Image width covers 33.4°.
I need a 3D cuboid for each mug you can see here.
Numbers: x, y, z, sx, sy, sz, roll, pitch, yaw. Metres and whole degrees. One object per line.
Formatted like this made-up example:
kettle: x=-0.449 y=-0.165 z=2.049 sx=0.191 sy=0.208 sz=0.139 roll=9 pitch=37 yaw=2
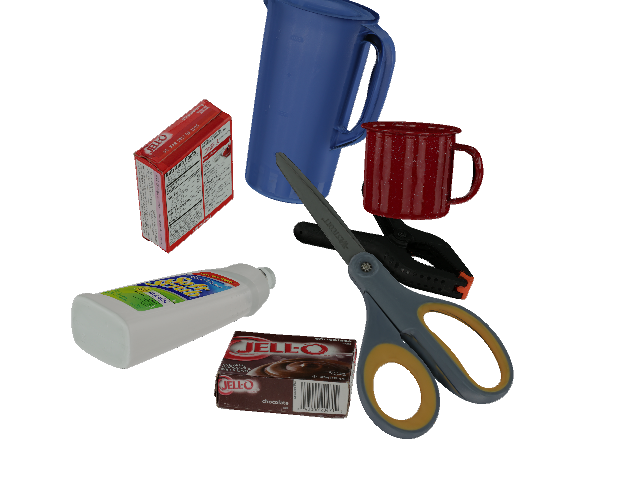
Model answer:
mug: x=0.093 y=-0.064 z=0.986 sx=0.117 sy=0.081 sz=0.093 roll=7 pitch=12 yaw=20

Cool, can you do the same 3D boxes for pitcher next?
pitcher: x=-0.010 y=-0.168 z=1.279 sx=0.145 sy=0.243 sz=0.149 roll=6 pitch=23 yaw=-14

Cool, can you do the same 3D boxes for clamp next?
clamp: x=0.082 y=0.008 z=1.262 sx=0.210 sy=0.036 sz=0.164 roll=37 pitch=41 yaw=26

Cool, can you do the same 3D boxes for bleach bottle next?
bleach bottle: x=-0.152 y=0.071 z=1.214 sx=0.103 sy=0.068 sz=0.250 roll=21 pitch=26 yaw=36

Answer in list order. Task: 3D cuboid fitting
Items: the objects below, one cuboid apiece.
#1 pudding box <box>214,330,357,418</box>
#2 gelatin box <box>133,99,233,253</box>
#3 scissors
pudding box: x=-0.027 y=0.113 z=0.916 sx=0.113 sy=0.039 sz=0.090 roll=6 pitch=19 yaw=4
gelatin box: x=-0.096 y=-0.046 z=0.760 sx=0.030 sy=0.089 sz=0.073 roll=31 pitch=55 yaw=22
scissors: x=0.019 y=0.035 z=0.622 sx=0.202 sy=0.096 sz=0.016 roll=38 pitch=-22 yaw=16
